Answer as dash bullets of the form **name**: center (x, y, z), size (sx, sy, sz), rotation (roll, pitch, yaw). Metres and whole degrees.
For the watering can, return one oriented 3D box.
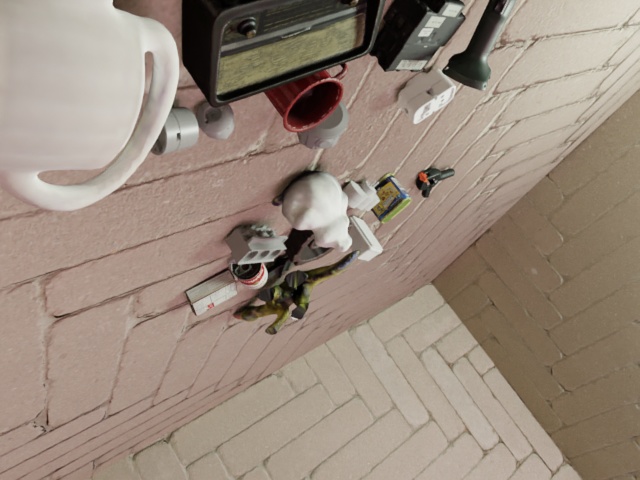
- **watering can**: center (-0.208, -0.164, 0.424), size (0.225, 0.105, 0.341), rotation (-9, 135, -52)

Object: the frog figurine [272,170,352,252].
- **frog figurine**: center (0.003, -0.050, 0.994), size (0.138, 0.161, 0.120), rotation (-16, 152, -45)

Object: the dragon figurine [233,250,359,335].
- **dragon figurine**: center (-0.066, 0.128, 1.436), size (0.410, 0.121, 0.244), rotation (-31, -172, 4)
